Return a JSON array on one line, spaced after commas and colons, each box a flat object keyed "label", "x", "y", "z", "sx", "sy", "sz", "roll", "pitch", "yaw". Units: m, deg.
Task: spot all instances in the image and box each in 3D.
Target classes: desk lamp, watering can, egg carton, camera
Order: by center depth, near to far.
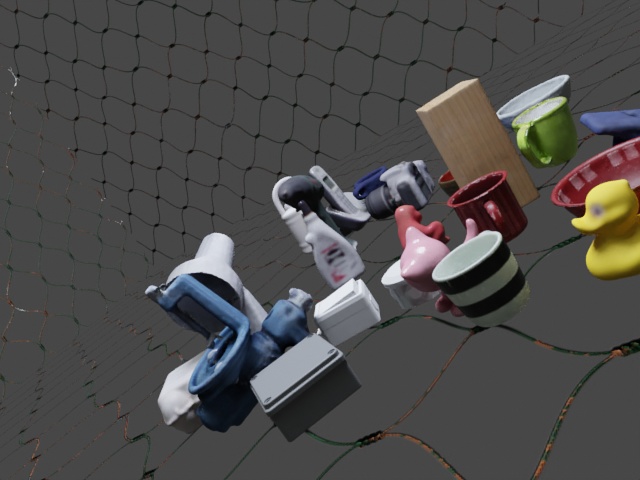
[{"label": "egg carton", "x": -0.188, "y": 0.230, "z": 0.884, "sx": 0.107, "sy": 0.069, "sz": 0.150, "roll": -33, "pitch": 11, "yaw": -1}, {"label": "desk lamp", "x": -0.145, "y": 0.099, "z": 0.949, "sx": 0.117, "sy": 0.214, "sz": 0.203, "roll": -29, "pitch": 12, "yaw": 17}, {"label": "camera", "x": 0.170, "y": -0.112, "z": 1.275, "sx": 0.136, "sy": 0.101, "sz": 0.143, "roll": -26, "pitch": 13, "yaw": 30}, {"label": "watering can", "x": -0.052, "y": -0.069, "z": 1.459, "sx": 0.101, "sy": 0.194, "sz": 0.172, "roll": -40, "pitch": 13, "yaw": -30}]

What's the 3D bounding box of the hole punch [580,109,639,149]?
[{"label": "hole punch", "x": 0.417, "y": -0.148, "z": 0.772, "sx": 0.101, "sy": 0.091, "sz": 0.109, "roll": -29, "pitch": 12, "yaw": 20}]

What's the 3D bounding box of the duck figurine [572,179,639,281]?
[{"label": "duck figurine", "x": 0.300, "y": -0.020, "z": 0.560, "sx": 0.104, "sy": 0.086, "sz": 0.077, "roll": -29, "pitch": 12, "yaw": 19}]

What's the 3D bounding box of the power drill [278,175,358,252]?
[{"label": "power drill", "x": -0.006, "y": -0.048, "z": 1.205, "sx": 0.075, "sy": 0.208, "sz": 0.229, "roll": -30, "pitch": 12, "yaw": 13}]

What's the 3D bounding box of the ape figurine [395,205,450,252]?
[{"label": "ape figurine", "x": 0.155, "y": -0.017, "z": 0.929, "sx": 0.076, "sy": 0.092, "sz": 0.077, "roll": -37, "pitch": 12, "yaw": -20}]

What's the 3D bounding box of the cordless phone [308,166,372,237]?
[{"label": "cordless phone", "x": 0.050, "y": -0.113, "z": 1.391, "sx": 0.094, "sy": 0.185, "sz": 0.148, "roll": -27, "pitch": 13, "yaw": 26}]

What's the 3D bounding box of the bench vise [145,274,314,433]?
[{"label": "bench vise", "x": -0.119, "y": 0.118, "z": 0.776, "sx": 0.208, "sy": 0.220, "sz": 0.121, "roll": -40, "pitch": 13, "yaw": -31}]

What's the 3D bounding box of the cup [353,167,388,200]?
[{"label": "cup", "x": 0.134, "y": -0.109, "z": 1.373, "sx": 0.118, "sy": 0.095, "sz": 0.091, "roll": -41, "pitch": 14, "yaw": -36}]

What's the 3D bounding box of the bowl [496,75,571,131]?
[{"label": "bowl", "x": 0.470, "y": -0.281, "z": 1.235, "sx": 0.167, "sy": 0.075, "sz": 0.167, "roll": -31, "pitch": 11, "yaw": 7}]

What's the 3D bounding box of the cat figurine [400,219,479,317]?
[{"label": "cat figurine", "x": 0.151, "y": 0.027, "z": 0.689, "sx": 0.128, "sy": 0.118, "sz": 0.067, "roll": -35, "pitch": 12, "yaw": -13}]

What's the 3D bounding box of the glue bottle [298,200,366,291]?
[{"label": "glue bottle", "x": 0.009, "y": 0.004, "z": 1.034, "sx": 0.078, "sy": 0.173, "sz": 0.037, "roll": -34, "pitch": 12, "yaw": -5}]
